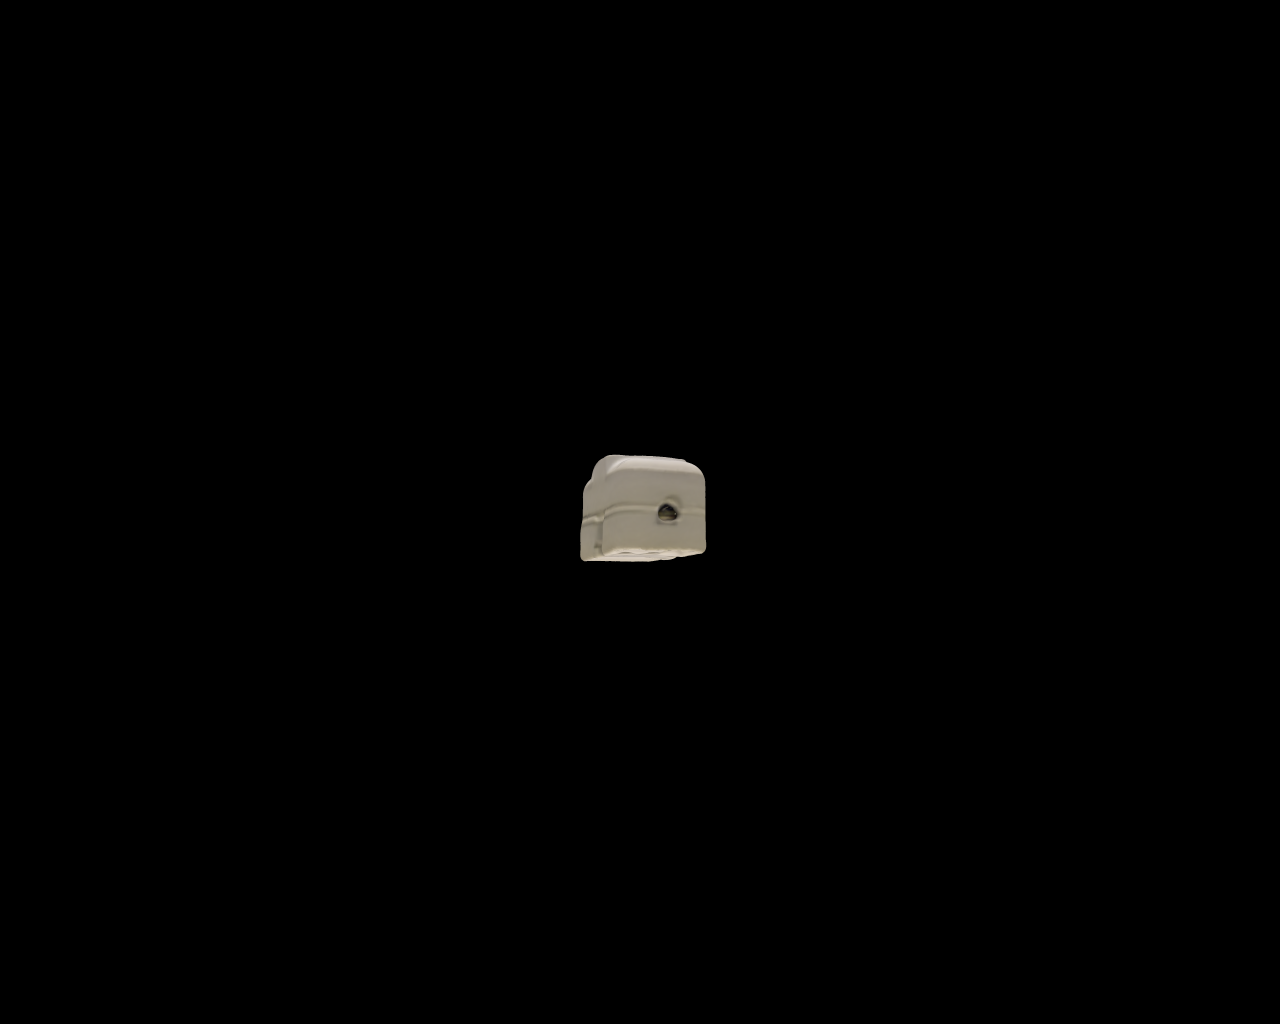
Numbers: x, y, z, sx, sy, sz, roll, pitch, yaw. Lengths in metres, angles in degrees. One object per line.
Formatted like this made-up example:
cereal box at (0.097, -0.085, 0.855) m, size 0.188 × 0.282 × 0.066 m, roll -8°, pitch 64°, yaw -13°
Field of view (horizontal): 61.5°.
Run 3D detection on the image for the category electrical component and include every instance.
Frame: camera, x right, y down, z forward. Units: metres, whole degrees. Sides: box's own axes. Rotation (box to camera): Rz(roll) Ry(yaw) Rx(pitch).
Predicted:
electrical component at (0.001, -0.003, 0.650) m, size 0.054 × 0.059 × 0.095 m, roll 2°, pitch -7°, yaw -19°
